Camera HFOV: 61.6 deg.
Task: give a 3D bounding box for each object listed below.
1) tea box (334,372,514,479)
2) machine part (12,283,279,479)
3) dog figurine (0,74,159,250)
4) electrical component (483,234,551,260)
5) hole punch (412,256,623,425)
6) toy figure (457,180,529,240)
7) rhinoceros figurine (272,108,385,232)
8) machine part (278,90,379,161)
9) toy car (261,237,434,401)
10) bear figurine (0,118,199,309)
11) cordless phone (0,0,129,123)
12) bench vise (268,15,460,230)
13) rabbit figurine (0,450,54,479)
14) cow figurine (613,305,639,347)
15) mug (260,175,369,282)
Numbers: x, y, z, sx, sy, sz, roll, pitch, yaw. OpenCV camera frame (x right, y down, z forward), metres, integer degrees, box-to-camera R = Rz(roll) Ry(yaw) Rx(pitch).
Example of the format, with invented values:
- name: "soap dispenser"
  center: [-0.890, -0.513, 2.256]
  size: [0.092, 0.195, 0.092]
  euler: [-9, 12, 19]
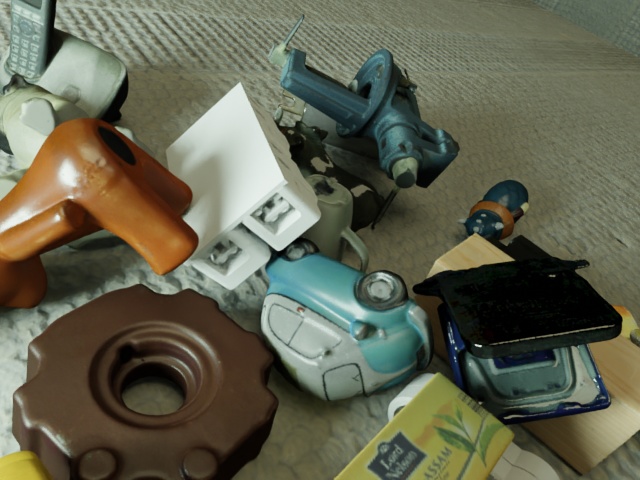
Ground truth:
- name: "tea box"
  center: [0.043, 0.172, 0.339]
  size: [0.068, 0.098, 0.169]
  euler: [40, 43, 23]
- name: "machine part"
  center: [-0.117, 0.106, 0.380]
  size: [0.179, 0.056, 0.179]
  euler: [13, 36, -10]
- name: "dog figurine"
  center: [-0.240, -0.089, 0.544]
  size: [0.172, 0.121, 0.191]
  euler: [39, 5, -34]
- name: "electrical component"
  center: [0.223, 0.052, 0.607]
  size: [0.134, 0.058, 0.115]
  euler: [40, 39, 23]
- name: "hole punch"
  center: [0.154, 0.075, 0.417]
  size: [0.142, 0.092, 0.116]
  euler: [-12, 27, 5]
- name: "toy figure"
  center: [0.236, -0.033, 0.717]
  size: [0.154, 0.064, 0.057]
  euler: [-39, 104, -44]
- name: "rhinoceros figurine"
  center: [-0.018, -0.073, 0.604]
  size: [0.190, 0.112, 0.073]
  euler: [38, 43, 13]
- name: "machine part"
  center: [0.057, -0.163, 0.778]
  size: [0.243, 0.079, 0.079]
  euler: [19, 37, -4]
- name: "toy car"
  center: [0.006, 0.074, 0.444]
  size: [0.162, 0.109, 0.103]
  euler: [26, 56, 27]
- name: "bear figurine"
  center: [-0.207, 0.005, 0.407]
  size: [0.131, 0.196, 0.120]
  euler: [44, 7, -32]
- name: "cordless phone"
  center: [-0.286, -0.227, 0.609]
  size: [0.147, 0.184, 0.089]
  euler: [26, 33, 7]
- name: "bench vise"
  center: [0.046, -0.158, 0.649]
  size: [0.240, 0.129, 0.224]
  euler: [23, 51, -21]
- name: "rabbit figurine"
  center: [-0.178, 0.178, 0.221]
  size: [0.162, 0.121, 0.173]
  euler: [35, 58, 22]
- name: "cow figurine"
  center: [0.332, 0.135, 0.540]
  size: [0.068, 0.098, 0.167]
  euler: [2, 22, -15]
- name: "mug"
  center: [-0.001, -0.002, 0.526]
  size: [0.110, 0.107, 0.081]
  euler: [35, 41, 21]
